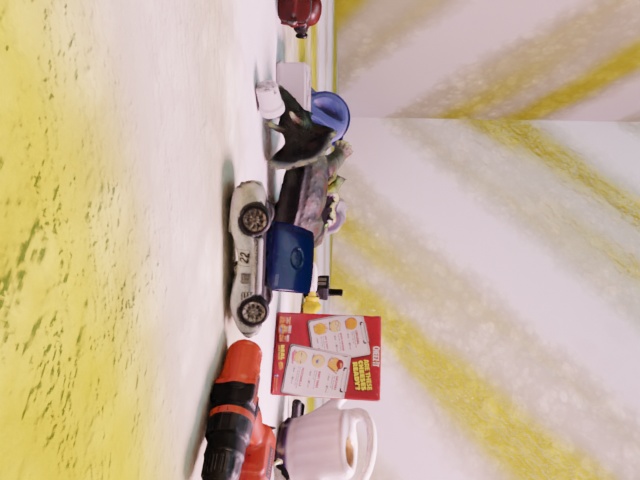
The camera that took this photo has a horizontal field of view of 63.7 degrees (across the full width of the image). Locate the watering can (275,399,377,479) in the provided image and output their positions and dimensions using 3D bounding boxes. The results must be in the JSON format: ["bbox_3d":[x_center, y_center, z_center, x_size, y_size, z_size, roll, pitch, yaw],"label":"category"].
[{"bbox_3d":[0.018,0.418,1.147,0.356,0.223,0.102,-82,155,-55],"label":"watering can"}]

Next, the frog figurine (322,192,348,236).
[{"bbox_3d":[0.004,-0.068,1.341,0.123,0.137,0.159,55,1,3],"label":"frog figurine"}]

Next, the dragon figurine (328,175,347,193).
[{"bbox_3d":[-0.008,-0.102,1.588,0.411,0.122,0.242,-19,128,-84],"label":"dragon figurine"}]
